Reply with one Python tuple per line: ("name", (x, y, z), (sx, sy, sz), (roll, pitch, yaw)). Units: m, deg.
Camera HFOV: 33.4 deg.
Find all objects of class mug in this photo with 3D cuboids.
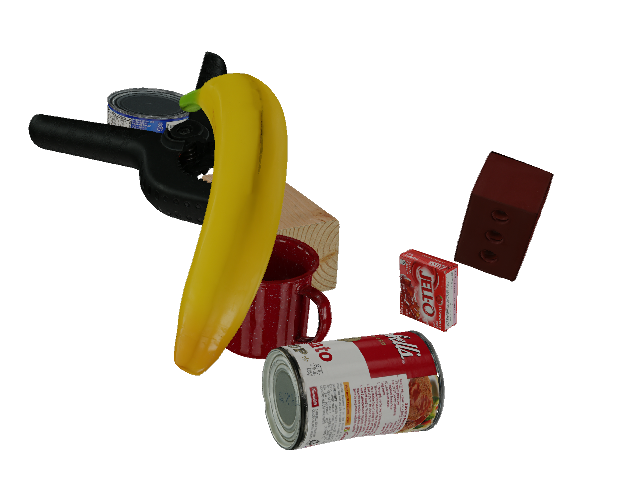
("mug", (-0.040, 0.053, 0.926), (0.117, 0.081, 0.093), (20, 30, 28))

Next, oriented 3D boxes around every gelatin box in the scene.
("gelatin box", (0.136, 0.062, 1.352), (0.073, 0.089, 0.030), (21, 35, 39))

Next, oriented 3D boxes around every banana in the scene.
("banana", (-0.044, -0.025, 0.533), (0.037, 0.198, 0.070), (23, -50, -25))

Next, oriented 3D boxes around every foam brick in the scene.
("foam brick", (0.141, -0.018, 0.826), (0.053, 0.078, 0.051), (20, 48, 13))

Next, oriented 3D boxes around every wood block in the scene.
("wood block", (-0.065, -0.013, 1.304), (0.090, 0.090, 0.206), (-10, 26, -26))

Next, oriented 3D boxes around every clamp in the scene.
("clamp", (-0.091, -0.071, 0.770), (0.164, 0.036, 0.210), (-32, 47, -28))

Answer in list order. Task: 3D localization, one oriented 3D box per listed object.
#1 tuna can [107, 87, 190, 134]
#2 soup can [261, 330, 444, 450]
("tuna can", (-0.166, -0.120, 1.045), (0.086, 0.034, 0.086), (6, 25, -3))
("soup can", (0.020, 0.098, 0.700), (0.102, 0.068, 0.069), (-4, 2, -24))
